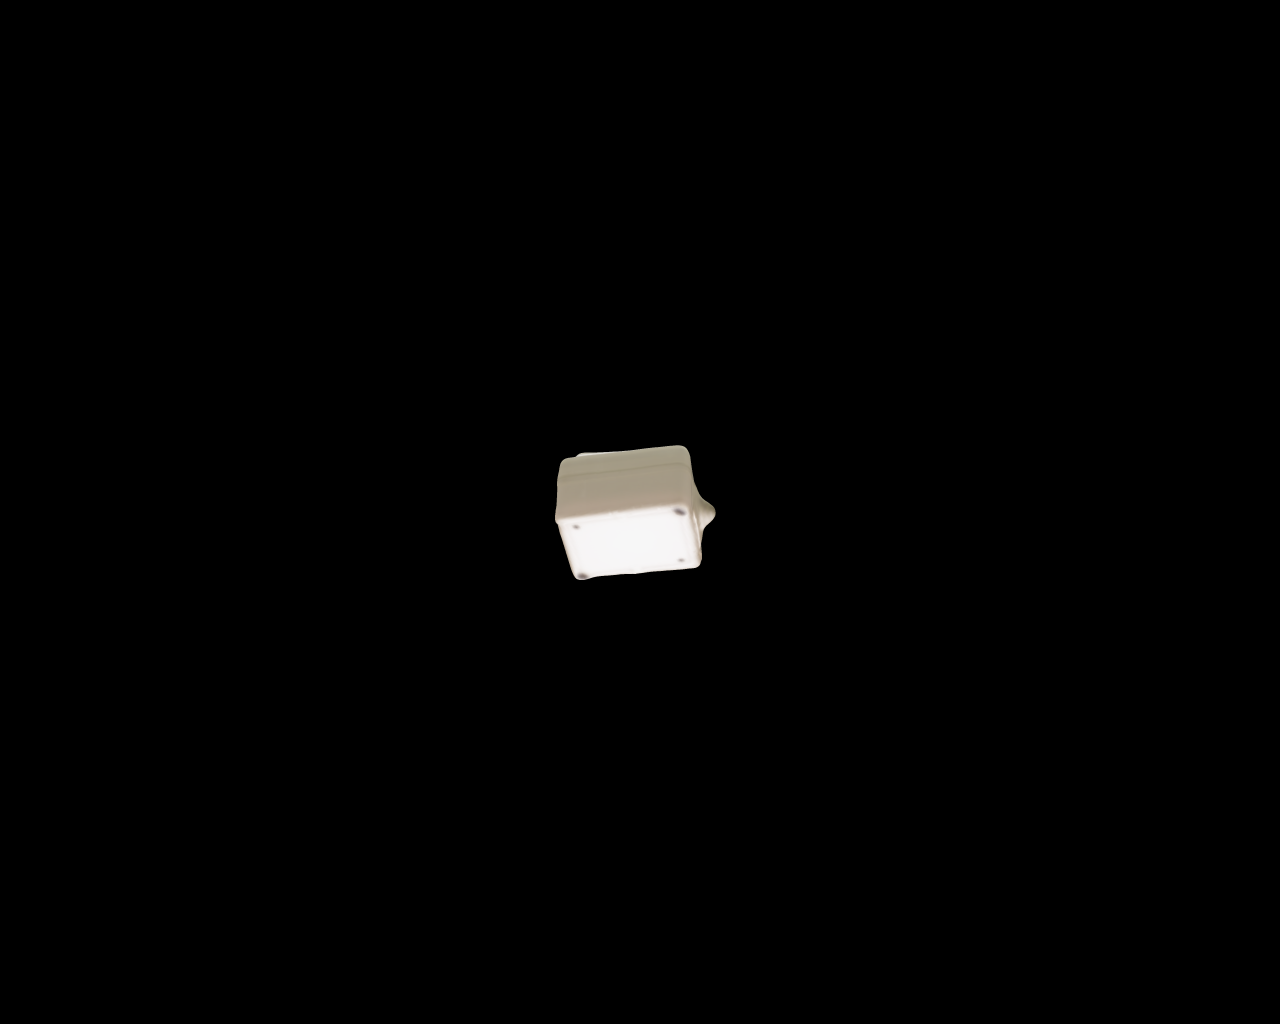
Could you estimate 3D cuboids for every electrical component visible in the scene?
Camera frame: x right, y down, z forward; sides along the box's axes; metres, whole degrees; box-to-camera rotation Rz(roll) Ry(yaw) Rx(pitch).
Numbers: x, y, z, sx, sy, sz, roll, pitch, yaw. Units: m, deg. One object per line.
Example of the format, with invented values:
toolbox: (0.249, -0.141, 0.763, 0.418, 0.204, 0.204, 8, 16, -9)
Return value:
electrical component: (0.001, -0.003, 0.650, 0.096, 0.061, 0.061, -6, -43, 7)
